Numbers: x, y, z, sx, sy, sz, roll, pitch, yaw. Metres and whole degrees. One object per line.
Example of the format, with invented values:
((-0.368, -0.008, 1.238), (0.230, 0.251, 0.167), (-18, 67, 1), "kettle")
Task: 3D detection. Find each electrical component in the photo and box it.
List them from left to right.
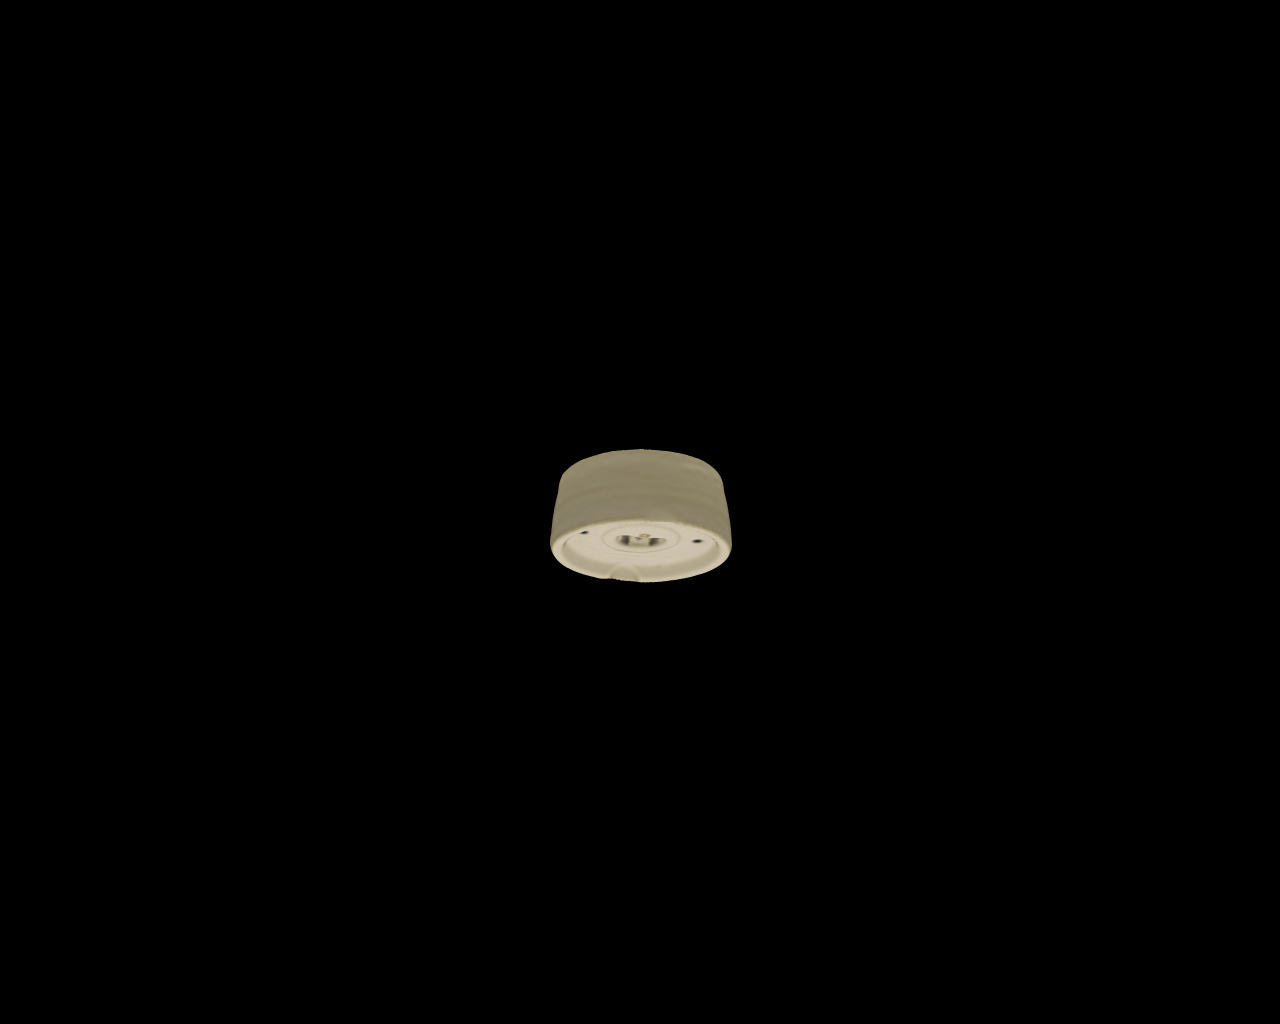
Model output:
((0.001, -0.003, 0.650), (0.108, 0.060, 0.108), (0, -22, 0), "electrical component")
